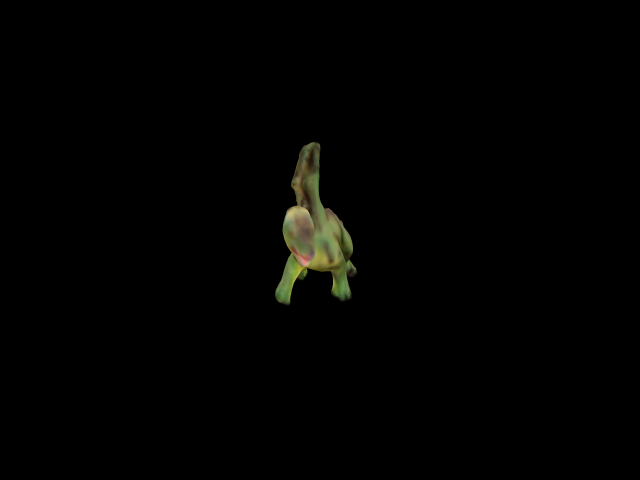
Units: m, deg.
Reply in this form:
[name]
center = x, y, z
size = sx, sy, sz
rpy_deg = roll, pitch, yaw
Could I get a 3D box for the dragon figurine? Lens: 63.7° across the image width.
[dragon figurine]
center = 0.003, -0.043, 0.850
size = 0.122, 0.238, 0.418
rpy_deg = 3, 24, 7
